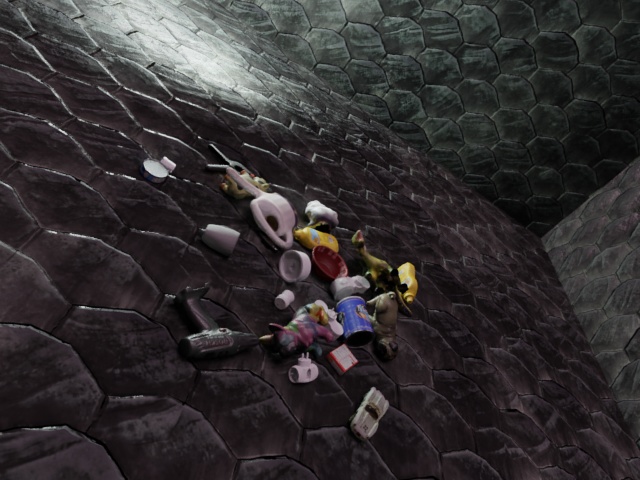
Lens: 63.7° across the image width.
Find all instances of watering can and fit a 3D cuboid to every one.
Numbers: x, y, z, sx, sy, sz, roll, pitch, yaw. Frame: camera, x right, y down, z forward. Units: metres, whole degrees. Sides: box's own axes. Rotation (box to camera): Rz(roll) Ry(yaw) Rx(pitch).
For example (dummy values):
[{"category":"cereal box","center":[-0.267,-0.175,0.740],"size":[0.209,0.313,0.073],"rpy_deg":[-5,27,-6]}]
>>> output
[{"category":"watering can","center":[-0.192,-0.124,1.844],"size":[0.348,0.103,0.226],"rpy_deg":[56,20,0]}]

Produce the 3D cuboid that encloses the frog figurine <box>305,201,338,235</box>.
[{"category":"frog figurine","center":[0.006,-0.105,2.088],"size":[0.137,0.120,0.163],"rpy_deg":[9,51,-14]}]

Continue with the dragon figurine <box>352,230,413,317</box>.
[{"category":"dragon figurine","center":[0.235,0.123,2.037],"size":[0.402,0.122,0.247],"rpy_deg":[57,2,-35]}]
